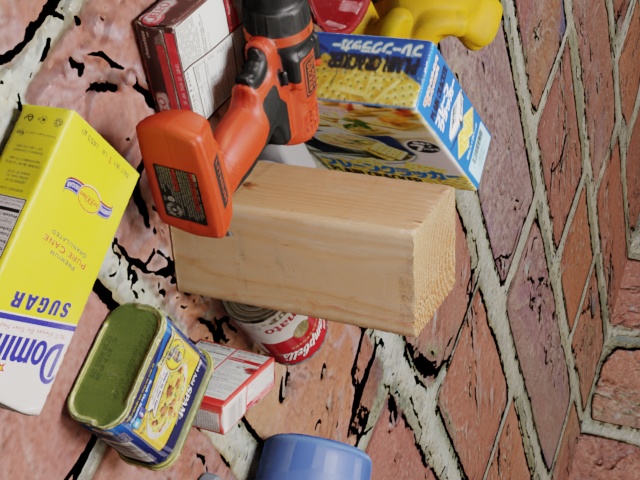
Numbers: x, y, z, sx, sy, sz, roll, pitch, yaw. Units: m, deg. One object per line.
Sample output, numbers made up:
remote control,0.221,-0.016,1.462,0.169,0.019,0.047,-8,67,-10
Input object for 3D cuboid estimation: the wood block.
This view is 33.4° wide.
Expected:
wood block,-0.005,0.000,0.838,0.090,0.206,0.090,-44,137,-52

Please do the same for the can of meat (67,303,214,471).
can of meat,-0.131,0.107,0.788,0.102,0.058,0.084,-69,151,-24

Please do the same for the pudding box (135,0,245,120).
pudding box,-0.088,-0.148,0.808,0.113,0.039,0.090,-52,146,-42

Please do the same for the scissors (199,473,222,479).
scissors,-0.118,0.307,0.939,0.096,0.016,0.202,4,95,-64

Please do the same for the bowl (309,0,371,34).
bowl,-0.001,-0.259,0.931,0.161,0.055,0.162,-35,130,-57

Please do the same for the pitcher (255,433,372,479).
pitcher,-0.016,0.311,0.999,0.145,0.149,0.243,74,27,-69

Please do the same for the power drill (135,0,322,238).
power drill,-0.058,-0.108,0.772,0.187,0.057,0.184,-56,149,-38

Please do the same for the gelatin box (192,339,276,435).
gelatin box,-0.087,0.118,0.866,0.089,0.073,0.030,-39,134,-56

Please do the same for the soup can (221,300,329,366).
soup can,-0.040,0.063,0.954,0.102,0.069,0.068,55,50,-56

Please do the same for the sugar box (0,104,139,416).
sugar box,-0.179,0.014,0.663,0.093,0.048,0.176,50,53,-60
